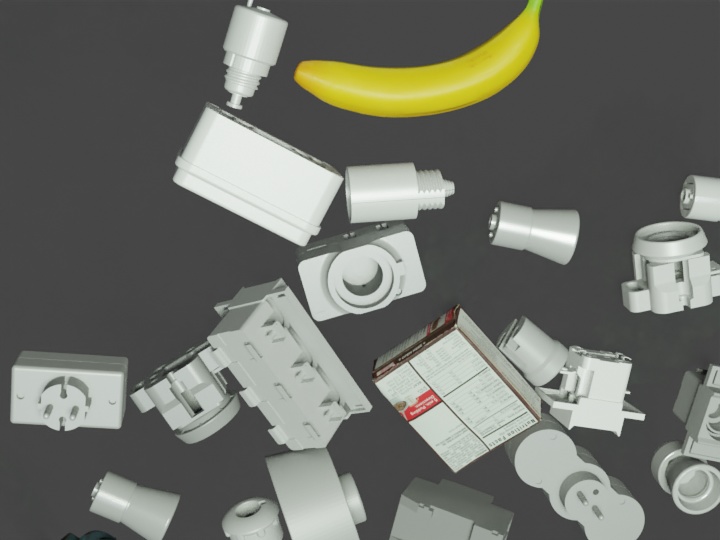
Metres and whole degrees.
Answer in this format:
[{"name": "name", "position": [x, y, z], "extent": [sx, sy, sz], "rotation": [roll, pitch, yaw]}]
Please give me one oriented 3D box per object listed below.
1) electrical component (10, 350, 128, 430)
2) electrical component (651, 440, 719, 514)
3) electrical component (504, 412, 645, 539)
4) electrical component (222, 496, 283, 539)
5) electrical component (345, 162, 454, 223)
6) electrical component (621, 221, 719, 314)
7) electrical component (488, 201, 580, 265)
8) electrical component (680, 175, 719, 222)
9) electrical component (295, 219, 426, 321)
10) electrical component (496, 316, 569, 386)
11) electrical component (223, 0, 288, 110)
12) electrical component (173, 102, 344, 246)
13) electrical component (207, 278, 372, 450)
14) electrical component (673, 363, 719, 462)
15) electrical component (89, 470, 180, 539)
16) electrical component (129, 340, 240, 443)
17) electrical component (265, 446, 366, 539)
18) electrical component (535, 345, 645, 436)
[{"name": "electrical component", "position": [-0.223, 0.097, 0.817], "extent": [0.083, 0.075, 0.047], "rotation": [4, 105, -8]}, {"name": "electrical component", "position": [0.274, 0.172, 0.903], "extent": [0.045, 0.055, 0.045], "rotation": [-2, 105, -6]}, {"name": "electrical component", "position": [0.181, 0.182, 0.886], "extent": [0.138, 0.073, 0.052], "rotation": [43, 97, -15]}, {"name": "electrical component", "position": [-0.083, 0.221, 0.883], "extent": [0.048, 0.048, 0.062], "rotation": [-16, 112, -2]}, {"name": "electrical component", "position": [0.031, -0.060, 0.820], "extent": [0.081, 0.043, 0.043], "rotation": [-4, 105, -5]}, {"name": "electrical component", "position": [0.247, -0.004, 0.852], "extent": [0.078, 0.058, 0.057], "rotation": [-12, 108, -4]}, {"name": "electrical component", "position": [0.134, -0.032, 0.841], "extent": [0.065, 0.044, 0.044], "rotation": [11, 104, -4]}, {"name": "electrical component", "position": [0.288, -0.055, 0.852], "extent": [0.065, 0.044, 0.044], "rotation": [7, 104, -3]}, {"name": "electrical component", "position": [0.000, 0.000, 0.826], "extent": [0.089, 0.055, 0.050], "rotation": [-16, 106, -2]}, {"name": "electrical component", "position": [0.138, 0.064, 0.868], "extent": [0.046, 0.040, 0.040], "rotation": [41, 97, -9]}, {"name": "electrical component", "position": [-0.081, -0.156, 0.783], "extent": [0.040, 0.040, 0.078], "rotation": [16, 103, -10]}, {"name": "electrical component", "position": [-0.076, -0.070, 0.787], "extent": [0.113, 0.078, 0.057], "rotation": [27, 98, -12]}, {"name": "electrical component", "position": [-0.058, 0.075, 0.823], "extent": [0.079, 0.063, 0.121], "rotation": [-13, 119, 40]}, {"name": "electrical component", "position": [0.329, 0.122, 0.892], "extent": [0.121, 0.063, 0.078], "rotation": [12, 103, -9]}, {"name": "electrical component", "position": [-0.183, 0.188, 0.864], "extent": [0.065, 0.044, 0.044], "rotation": [25, 101, -7]}, {"name": "electrical component", "position": [-0.130, 0.097, 0.837], "extent": [0.078, 0.058, 0.057], "rotation": [-32, 103, 3]}, {"name": "electrical component", "position": [-0.030, 0.188, 0.849], "extent": [0.060, 0.108, 0.108], "rotation": [-19, 106, -8]}, {"name": "electrical component", "position": [0.190, 0.097, 0.878], "extent": [0.081, 0.042, 0.063], "rotation": [10, 99, -14]}]
